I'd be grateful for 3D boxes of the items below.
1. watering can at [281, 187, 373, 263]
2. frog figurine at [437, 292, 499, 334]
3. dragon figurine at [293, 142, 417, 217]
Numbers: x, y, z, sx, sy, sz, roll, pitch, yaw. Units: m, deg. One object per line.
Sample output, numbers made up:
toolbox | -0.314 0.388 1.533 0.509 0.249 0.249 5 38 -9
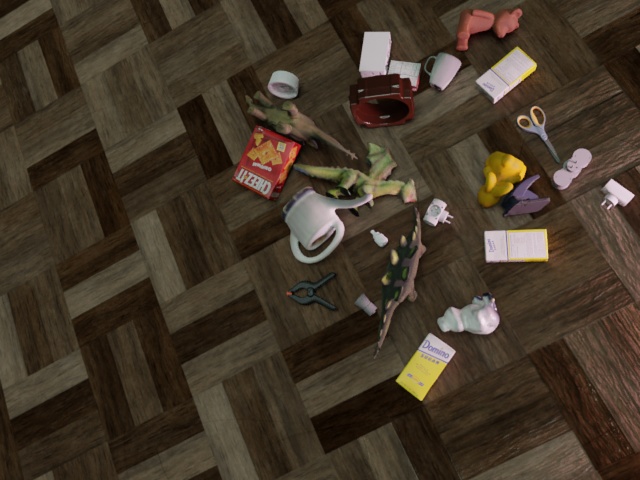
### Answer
watering can | 0.005 -0.083 1.651 0.342 0.104 0.227 -49 68 24
frog figurine | 0.427 0.232 1.477 0.160 0.137 0.122 -31 100 -14
dragon figurine | 0.135 -0.223 1.704 0.413 0.120 0.246 35 70 17
